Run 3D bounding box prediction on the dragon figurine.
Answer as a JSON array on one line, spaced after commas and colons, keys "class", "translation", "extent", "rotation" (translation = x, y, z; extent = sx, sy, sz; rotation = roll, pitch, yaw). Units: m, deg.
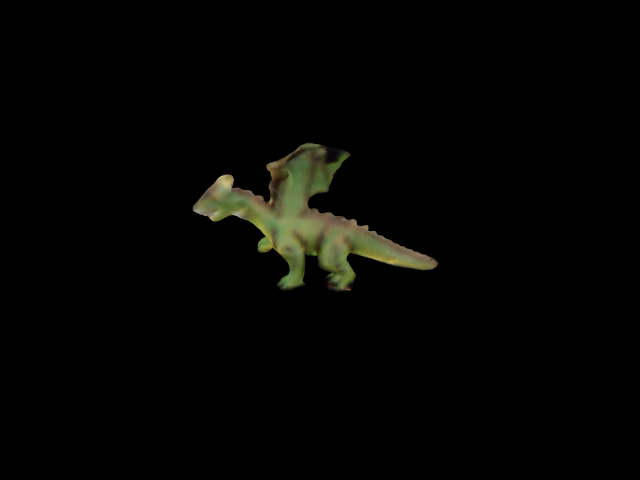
[{"class": "dragon figurine", "translation": [0.003, -0.043, 0.850], "extent": [0.410, 0.237, 0.125], "rotation": [-2, 37, -2]}]
